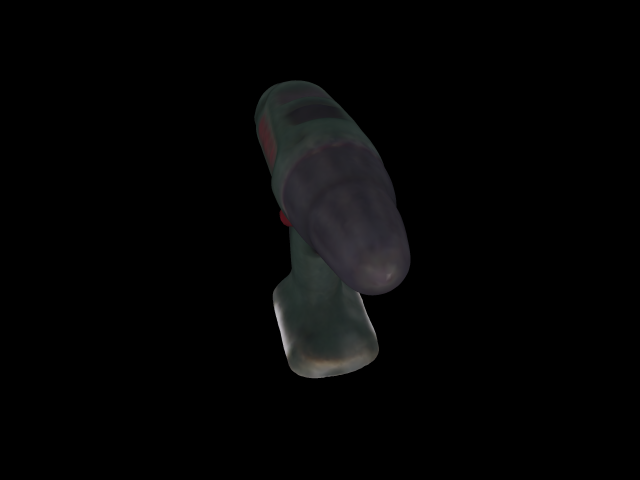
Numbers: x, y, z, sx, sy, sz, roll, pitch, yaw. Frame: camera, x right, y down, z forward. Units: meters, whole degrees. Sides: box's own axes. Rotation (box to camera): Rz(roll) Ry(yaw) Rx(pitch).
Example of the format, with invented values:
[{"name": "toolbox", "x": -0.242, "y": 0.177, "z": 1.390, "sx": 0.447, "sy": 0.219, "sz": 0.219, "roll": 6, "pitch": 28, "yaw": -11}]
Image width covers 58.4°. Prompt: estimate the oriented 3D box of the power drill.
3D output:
[{"name": "power drill", "x": 0.004, "y": 0.001, "z": 0.400, "sx": 0.076, "sy": 0.208, "sz": 0.229, "roll": -11, "pitch": 47, "yaw": -10}]
